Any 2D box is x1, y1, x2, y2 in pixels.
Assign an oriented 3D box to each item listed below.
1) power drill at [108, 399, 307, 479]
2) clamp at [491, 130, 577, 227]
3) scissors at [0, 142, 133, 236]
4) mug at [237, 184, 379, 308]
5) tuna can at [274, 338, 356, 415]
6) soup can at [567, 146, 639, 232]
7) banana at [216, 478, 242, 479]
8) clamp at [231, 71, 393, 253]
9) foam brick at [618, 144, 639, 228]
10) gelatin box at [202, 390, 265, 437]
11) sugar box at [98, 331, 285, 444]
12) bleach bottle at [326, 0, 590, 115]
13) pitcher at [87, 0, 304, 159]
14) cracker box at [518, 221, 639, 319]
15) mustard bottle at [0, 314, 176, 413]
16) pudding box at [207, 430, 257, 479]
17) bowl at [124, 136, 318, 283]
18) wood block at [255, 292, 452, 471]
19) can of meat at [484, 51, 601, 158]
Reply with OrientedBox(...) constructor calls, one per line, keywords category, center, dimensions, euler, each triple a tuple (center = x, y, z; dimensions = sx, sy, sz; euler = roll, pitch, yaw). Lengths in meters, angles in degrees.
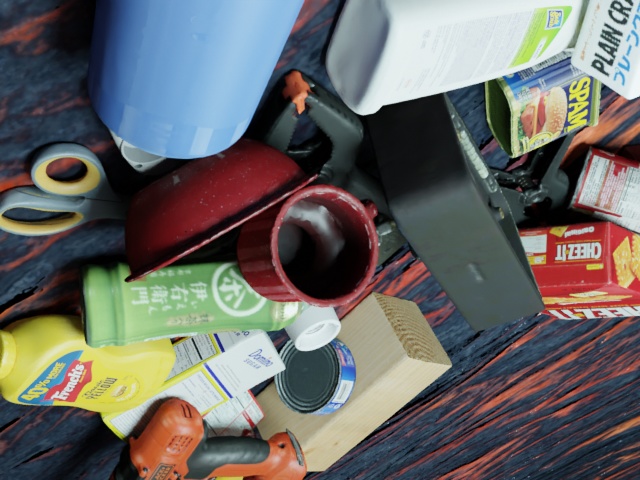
OrientedBox(category="power drill", center=(-0.121, 0.245, 1.081), dimensions=(0.187, 0.057, 0.185), euler=(15, 122, -37))
OrientedBox(category="clamp", center=(0.195, -0.053, 1.052), dimensions=(0.120, 0.039, 0.171), euler=(-16, 147, 4))
OrientedBox(category="scissors", center=(-0.148, -0.038, 0.814), dimensions=(0.201, 0.016, 0.096), euler=(-6, 142, -34))
OrientedBox(category="mug", center=(-0.006, 0.001, 0.841), dimensions=(0.117, 0.093, 0.082), euler=(-37, -167, -26))
OrientedBox(category="tuna can", center=(-0.005, 0.141, 1.123), dimensions=(0.086, 0.086, 0.033), euler=(-43, 148, 21))
OrientedBox(category="soup can", center=(0.308, -0.047, 1.071), dimensions=(0.068, 0.102, 0.068), euler=(19, 89, -79))
OrientedBox(category="banana", center=(-0.114, 0.298, 1.291), dimensions=(0.197, 0.037, 0.070), euler=(-28, -168, -15))
OrientedBox(category="clamp", center=(0.002, -0.058, 0.879), dimensions=(0.164, 0.036, 0.210), euler=(-13, 144, -10))
OrientedBox(category="foam brick", center=(0.337, -0.058, 1.145), dimensions=(0.052, 0.051, 0.078), euler=(-9, 143, -31))
OrientedBox(category="gelatin box", center=(-0.107, 0.189, 1.124), dimensions=(0.089, 0.030, 0.073), euler=(-44, 137, -18))
OrientedBox(category="sugar box", center=(-0.129, 0.137, 1.057), dimensions=(0.176, 0.048, 0.093), euler=(-30, 148, -4))
OrientedBox(category="bleach bottle", center=(0.132, -0.162, 0.819), dimensions=(0.250, 0.068, 0.103), euler=(-12, 146, -30))
OrientedBox(category="pitcher", center=(-0.073, -0.164, 0.601), dimensions=(0.144, 0.149, 0.243), euler=(-26, 156, -36))
OrientedBox(category="cracker box", center=(0.276, 0.038, 1.141), dimensions=(0.164, 0.072, 0.213), euler=(-5, 166, 37))
OrientedBox(category="mustard bottle", center=(-0.222, 0.105, 0.921), dimensions=(0.096, 0.058, 0.191), euler=(-41, 147, 24))
OrientedBox(category="pudding box", center=(-0.139, 0.243, 1.206), dimensions=(0.114, 0.039, 0.089), euler=(-43, 146, 21))
OrientedBox(category="bowl", center=(-0.084, -0.031, 0.783), dimensions=(0.162, 0.055, 0.162), euler=(-29, -174, 3))
OrientedBox(category="wood block", center=(0.031, 0.160, 1.175), dimensions=(0.206, 0.091, 0.090), euler=(-44, 146, 22))
OrientedBox(category="can of meat", center=(0.191, -0.126, 0.925), dimensions=(0.084, 0.057, 0.102), euler=(-24, 148, -4))
